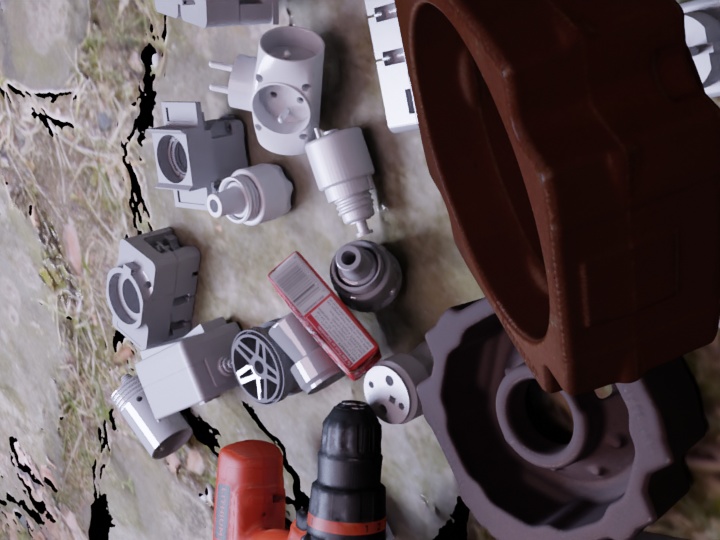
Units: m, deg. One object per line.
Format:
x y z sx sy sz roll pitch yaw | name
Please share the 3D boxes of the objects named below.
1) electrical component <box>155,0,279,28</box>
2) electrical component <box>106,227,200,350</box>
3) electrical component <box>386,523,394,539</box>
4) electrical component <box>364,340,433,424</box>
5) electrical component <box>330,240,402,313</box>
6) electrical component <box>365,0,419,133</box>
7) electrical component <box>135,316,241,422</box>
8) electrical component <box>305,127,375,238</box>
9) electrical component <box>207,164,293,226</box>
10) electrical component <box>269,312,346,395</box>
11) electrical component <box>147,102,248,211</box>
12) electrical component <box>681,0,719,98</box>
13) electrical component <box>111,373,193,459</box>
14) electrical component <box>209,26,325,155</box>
-0.105 -0.263 0.717 0.105 0.060 0.186 33 128 55 | electrical component
-0.178 0.017 0.916 0.050 0.056 0.089 34 126 32 | electrical component
-0.013 0.199 0.824 0.055 0.048 0.066 -32 81 39 | electrical component
0.036 0.075 0.722 0.045 0.055 0.045 18 116 41 | electrical component
0.000 0.000 0.722 0.048 0.062 0.048 -4 74 13 | electrical component
0.046 -0.132 0.642 0.056 0.050 0.089 -2 103 46 | electrical component
-0.133 0.079 0.889 0.096 0.062 0.061 -26 86 47 | electrical component
-0.009 -0.061 0.729 0.040 0.040 0.078 -17 92 47 | electrical component
-0.083 -0.053 0.791 0.043 0.062 0.043 18 116 40 | electrical component
-0.035 0.058 0.795 0.045 0.045 0.055 -43 73 44 | electrical component
-0.121 -0.089 0.815 0.042 0.064 0.081 9 111 42 | electrical component
0.161 -0.105 0.516 0.066 0.077 0.047 -4 101 46 | electrical component
-0.193 0.127 0.979 0.081 0.043 0.043 49 133 21 | electrical component
-0.065 -0.125 0.734 0.079 0.044 0.077 13 134 6 | electrical component
